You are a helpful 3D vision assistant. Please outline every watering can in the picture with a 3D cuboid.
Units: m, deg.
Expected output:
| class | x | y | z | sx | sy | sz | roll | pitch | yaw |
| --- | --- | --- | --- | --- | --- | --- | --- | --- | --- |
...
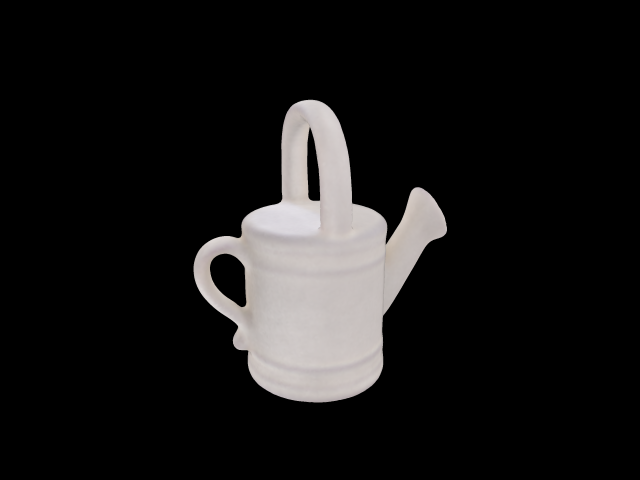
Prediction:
| class | x | y | z | sx | sy | sz | roll | pitch | yaw |
| --- | --- | --- | --- | --- | --- | --- | --- | --- | --- |
| watering can | 0.003 | 0.001 | 0.402 | 0.173 | 0.194 | 0.100 | -15 | 23 | -38 |
